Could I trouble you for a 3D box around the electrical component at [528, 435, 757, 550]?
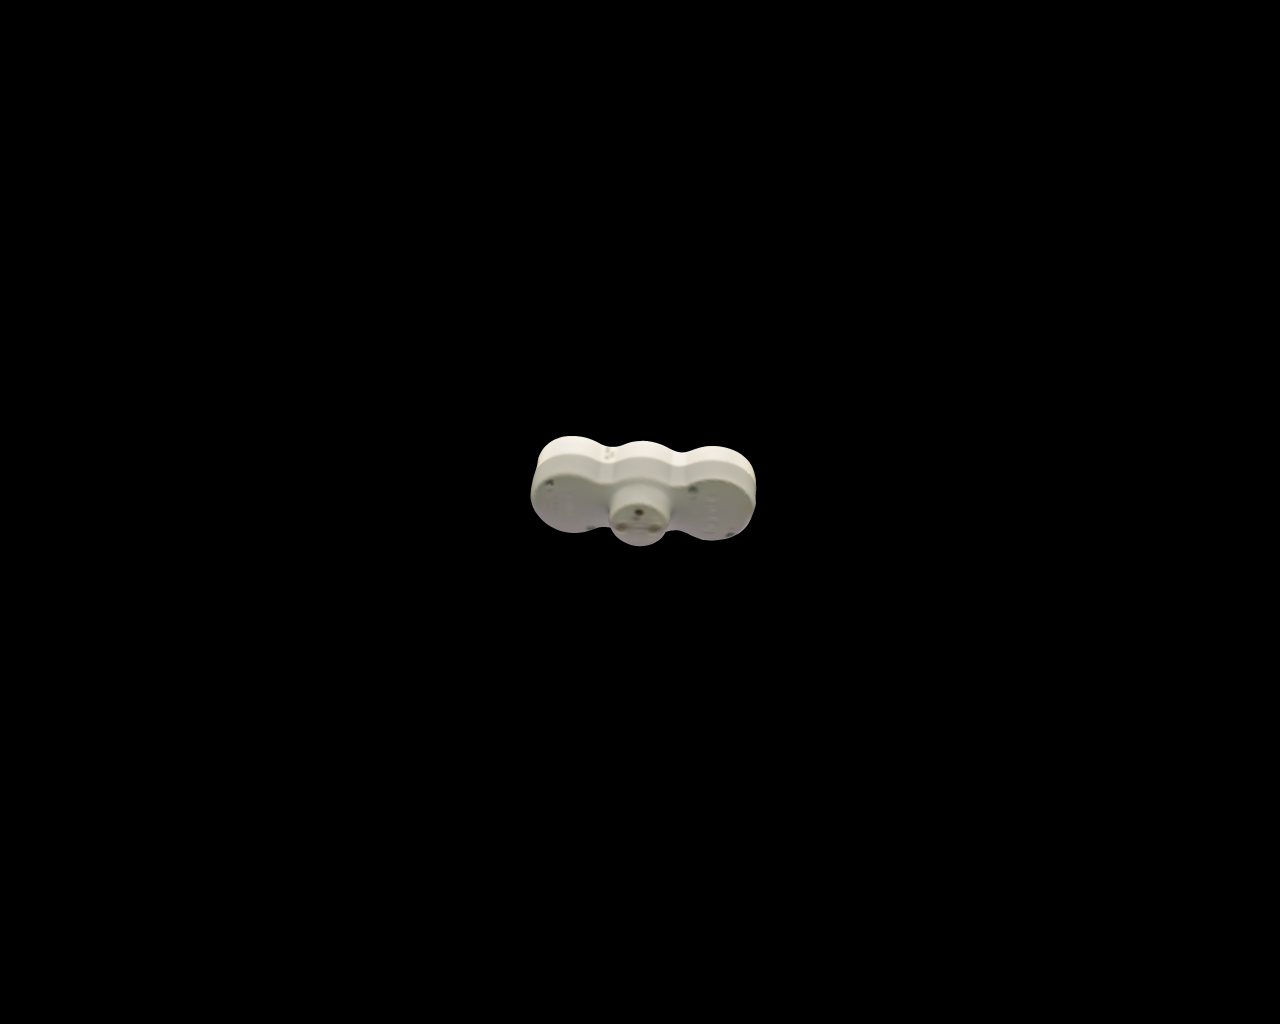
[{"bbox_3d":[0.001,-0.003,0.650,0.138,0.052,0.074,4,40,4],"label":"electrical component"}]
